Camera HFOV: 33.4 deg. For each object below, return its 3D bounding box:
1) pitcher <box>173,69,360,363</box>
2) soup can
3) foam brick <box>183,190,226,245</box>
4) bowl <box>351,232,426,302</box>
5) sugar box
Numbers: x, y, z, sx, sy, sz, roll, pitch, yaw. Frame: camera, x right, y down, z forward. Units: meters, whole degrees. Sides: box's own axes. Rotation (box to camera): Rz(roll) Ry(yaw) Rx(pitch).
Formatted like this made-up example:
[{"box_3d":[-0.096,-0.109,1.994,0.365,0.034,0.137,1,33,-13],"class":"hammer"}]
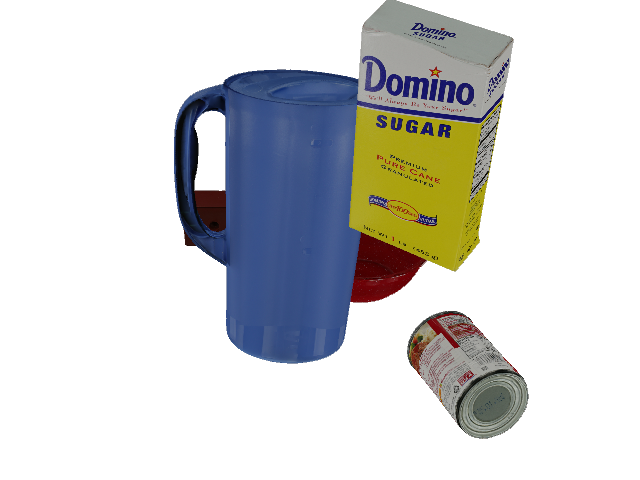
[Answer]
[{"box_3d":[-0.034,-0.022,0.925,0.149,0.243,0.144,19,24,34],"class":"pitcher"},{"box_3d":[0.126,0.114,0.919,0.068,0.068,0.102,0,25,-22],"class":"soup can"},{"box_3d":[-0.126,-0.027,1.297,0.078,0.053,0.051,0,27,2],"class":"foam brick"},{"box_3d":[0.043,0.022,1.193,0.162,0.055,0.162,1,31,-1],"class":"bowl"},{"box_3d":[0.071,-0.068,0.733,0.093,0.176,0.048,23,48,22],"class":"sugar box"}]
